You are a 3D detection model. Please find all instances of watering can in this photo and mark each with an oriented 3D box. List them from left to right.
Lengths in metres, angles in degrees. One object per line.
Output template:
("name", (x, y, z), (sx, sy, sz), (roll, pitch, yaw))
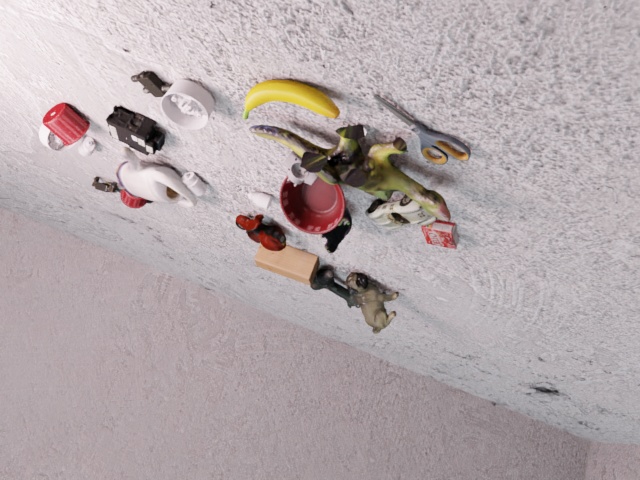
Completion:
("watering can", (-0.503, -0.186, 1.491), (0.225, 0.105, 0.342), (12, 162, 30))

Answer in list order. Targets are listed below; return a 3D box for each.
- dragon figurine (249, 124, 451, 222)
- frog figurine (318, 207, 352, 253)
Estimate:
("dragon figurine", (0.070, -0.131, 1.029), (0.413, 0.123, 0.239), (23, 172, 26))
("frog figurine", (0.004, -0.066, 1.306), (0.136, 0.122, 0.162), (34, -165, -50))
